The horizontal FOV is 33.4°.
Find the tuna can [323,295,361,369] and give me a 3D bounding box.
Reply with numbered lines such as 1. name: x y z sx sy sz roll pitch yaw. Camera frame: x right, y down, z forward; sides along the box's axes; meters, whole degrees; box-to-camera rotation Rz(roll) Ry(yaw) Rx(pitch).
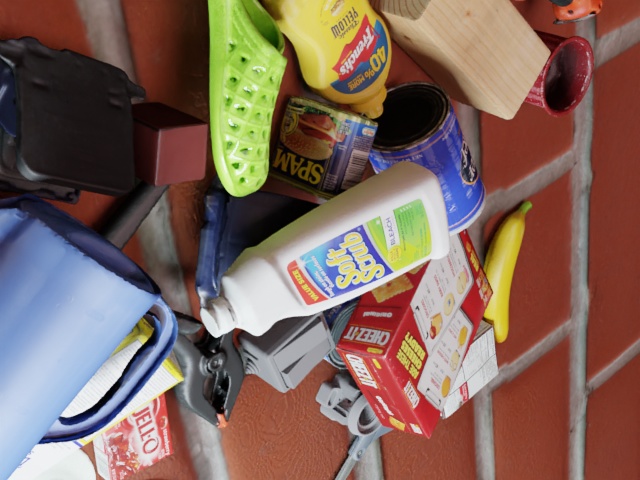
1. tuna can: 0.030 0.100 1.205 0.085 0.034 0.086 -21 124 -35

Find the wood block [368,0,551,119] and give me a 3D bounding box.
1. wood block: 0.142 -0.219 1.106 0.205 0.091 0.090 33 87 -48

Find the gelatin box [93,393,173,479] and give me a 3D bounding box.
1. gelatin box: -0.185 0.186 1.047 0.073 0.030 0.089 -24 126 -34

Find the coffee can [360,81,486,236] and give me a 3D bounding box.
1. coffee can: 0.109 -0.083 1.135 0.102 0.103 0.140 -46 135 -17

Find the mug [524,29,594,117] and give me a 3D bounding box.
1. mug: 0.260 -0.192 1.238 0.093 0.082 0.117 -55 137 -7

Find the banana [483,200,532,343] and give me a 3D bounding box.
1. banana: 0.237 0.049 1.375 0.069 0.037 0.198 -7 116 -39

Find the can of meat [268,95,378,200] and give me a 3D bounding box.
1. can of meat: 0.002 -0.088 1.032 0.057 0.102 0.084 8 103 -46

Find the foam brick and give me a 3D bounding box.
1. foam brick: -0.139 -0.083 0.916 0.052 0.078 0.051 -12 117 -40

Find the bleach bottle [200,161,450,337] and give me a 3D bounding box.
1. bleach bottle: 0.004 0.022 0.969 0.250 0.068 0.102 -30 125 -26

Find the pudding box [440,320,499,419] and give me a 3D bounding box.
1. pudding box: 0.180 0.165 1.380 0.113 0.039 0.090 -36 131 -28

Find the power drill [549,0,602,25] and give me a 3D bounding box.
1. power drill: 0.242 -0.325 1.146 0.187 0.057 0.184 15 75 -51

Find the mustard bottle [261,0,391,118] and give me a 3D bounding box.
1. mustard bottle: 0.020 -0.189 1.028 0.096 0.058 0.191 -47 136 -16

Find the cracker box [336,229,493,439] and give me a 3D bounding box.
1. cracker box: 0.111 0.087 1.207 0.213 0.072 0.164 -61 141 -30

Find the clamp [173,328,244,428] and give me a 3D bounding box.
1. clamp: -0.122 0.115 1.066 0.120 0.039 0.171 -12 112 -32

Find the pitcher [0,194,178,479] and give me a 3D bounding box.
1. pitcher: -0.236 0.100 0.836 0.243 0.149 0.145 -54 165 2

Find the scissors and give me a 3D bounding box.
1. scissors: 0.062 0.257 1.331 0.096 0.016 0.202 11 103 -46

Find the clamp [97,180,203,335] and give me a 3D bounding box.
1. clamp: -0.199 0.046 0.945 0.209 0.036 0.164 -28 117 -27

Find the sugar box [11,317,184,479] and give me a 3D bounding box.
1. sugar box: -0.216 0.136 0.939 0.176 0.048 0.093 -31 138 0
